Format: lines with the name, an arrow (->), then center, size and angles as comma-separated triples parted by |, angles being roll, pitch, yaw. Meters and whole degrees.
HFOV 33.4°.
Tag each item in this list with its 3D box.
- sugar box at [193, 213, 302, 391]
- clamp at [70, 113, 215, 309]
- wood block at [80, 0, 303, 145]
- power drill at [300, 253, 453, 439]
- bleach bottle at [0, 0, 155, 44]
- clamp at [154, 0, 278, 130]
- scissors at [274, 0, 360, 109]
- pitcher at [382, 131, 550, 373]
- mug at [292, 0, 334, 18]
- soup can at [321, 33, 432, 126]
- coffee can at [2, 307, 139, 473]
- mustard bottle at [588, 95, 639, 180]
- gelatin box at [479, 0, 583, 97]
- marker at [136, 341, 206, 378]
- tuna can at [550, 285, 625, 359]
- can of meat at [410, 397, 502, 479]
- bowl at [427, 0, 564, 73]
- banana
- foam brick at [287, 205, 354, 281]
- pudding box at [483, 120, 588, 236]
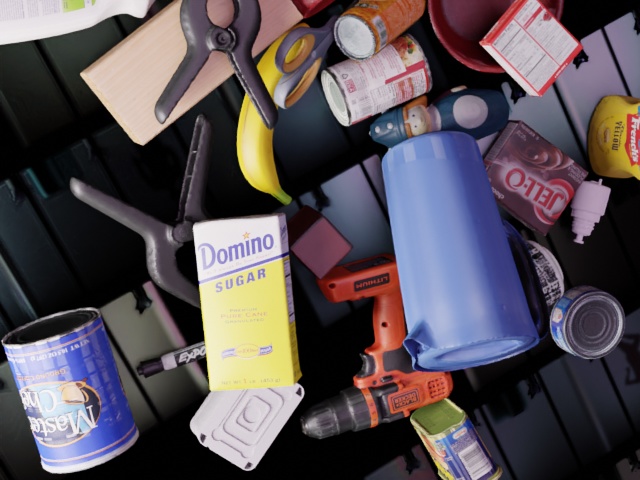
sugar box -> -0.075, 0.064, 1.102 | 0.093, 0.048, 0.176 | -6, 96, 9
clamp -> -0.161, -0.011, 1.127 | 0.164, 0.036, 0.210 | -22, 107, -21
wood block -> -0.132, -0.196, 1.083 | 0.206, 0.090, 0.090 | -40, 107, -7
power drill -> 0.050, 0.120, 1.201 | 0.184, 0.057, 0.187 | -17, 105, -17
bleach bottle -> -0.264, -0.242, 1.054 | 0.250, 0.068, 0.102 | -7, 100, -17
clamp -> -0.087, -0.186, 1.030 | 0.120, 0.039, 0.171 | 10, 96, -23
scissors -> 0.008, -0.228, 1.111 | 0.016, 0.096, 0.201 | 29, 80, 21
pitcher -> 0.149, 0.012, 1.137 | 0.145, 0.149, 0.243 | -15, 71, 14
mug -> -0.005, -0.287, 1.103 | 0.093, 0.117, 0.081 | -34, 94, 35
soup can -> 0.061, -0.172, 1.152 | 0.102, 0.068, 0.068 | -24, 104, -10
coffee can -> -0.255, 0.152, 1.095 | 0.102, 0.103, 0.140 | -17, 102, -13
mustard bottle -> 0.369, -0.111, 1.182 | 0.058, 0.192, 0.096 | 6, 97, -17
gelatin box -> 0.228, -0.211, 1.154 | 0.089, 0.030, 0.073 | 41, 88, -17
marker -> -0.141, 0.125, 1.167 | 0.121, 0.020, 0.020 | -18, 103, -13
tuna can -> 0.323, 0.099, 1.285 | 0.086, 0.034, 0.086 | -2, 99, -15
can of meat -> 0.153, 0.234, 1.223 | 0.057, 0.102, 0.084 | -32, 103, -7
bowl -> 0.185, -0.266, 1.178 | 0.162, 0.055, 0.162 | -3, 99, -16
banana -> -0.053, -0.137, 1.145 | 0.069, 0.037, 0.198 | 1, 101, -40
foam brick -> -0.008, 0.001, 1.155 | 0.051, 0.078, 0.053 | -45, 106, -3
pudding box -> 0.240, -0.072, 1.232 | 0.113, 0.039, 0.090 | 34, 90, -17
